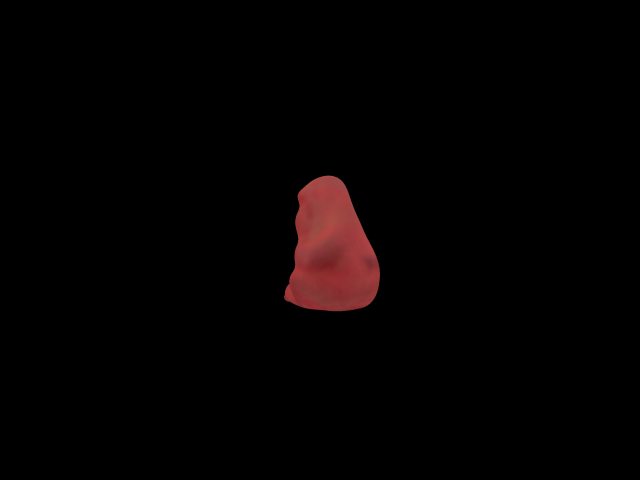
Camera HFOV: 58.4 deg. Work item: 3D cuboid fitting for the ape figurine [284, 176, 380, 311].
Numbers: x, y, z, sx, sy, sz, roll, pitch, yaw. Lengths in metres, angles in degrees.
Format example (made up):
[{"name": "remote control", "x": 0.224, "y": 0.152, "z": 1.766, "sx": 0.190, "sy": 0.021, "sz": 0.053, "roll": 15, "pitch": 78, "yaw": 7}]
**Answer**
[{"name": "ape figurine", "x": 0.004, "y": 0.001, "z": 0.400, "sx": 0.076, "sy": 0.092, "sz": 0.078, "roll": 1, "pitch": 4, "yaw": 24}]
